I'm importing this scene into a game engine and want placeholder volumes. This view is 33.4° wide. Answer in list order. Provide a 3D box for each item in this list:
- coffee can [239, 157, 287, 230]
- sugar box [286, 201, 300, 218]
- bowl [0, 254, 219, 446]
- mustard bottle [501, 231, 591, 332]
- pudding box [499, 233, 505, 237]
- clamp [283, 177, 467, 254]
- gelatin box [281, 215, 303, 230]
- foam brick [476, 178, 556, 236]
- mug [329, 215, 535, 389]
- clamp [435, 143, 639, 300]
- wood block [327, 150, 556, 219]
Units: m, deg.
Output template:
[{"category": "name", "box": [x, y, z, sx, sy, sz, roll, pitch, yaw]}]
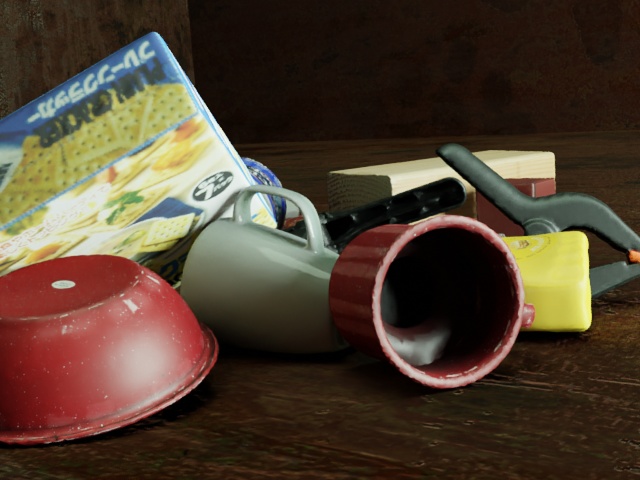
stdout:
[{"category": "coffee can", "box": [-0.088, -0.024, 1.017, 0.103, 0.103, 0.140, -4, 8, 4]}, {"category": "sugar box", "box": [-0.121, -0.024, 1.169, 0.176, 0.048, 0.093, -6, 28, -26]}, {"category": "bowl", "box": [-0.140, 0.049, 0.592, 0.162, 0.055, 0.162, -6, 20, 2]}, {"category": "mustard bottle", "box": [0.080, 0.030, 0.708, 0.192, 0.058, 0.096, -3, 19, 15]}, {"category": "pudding box", "box": [0.093, 0.020, 0.835, 0.113, 0.039, 0.090, -4, 8, 7]}, {"category": "clamp", "box": [-0.006, 0.001, 0.848, 0.164, 0.036, 0.210, -24, 6, -36]}, {"category": "gelatin box", "box": [-0.005, -0.009, 1.120, 0.073, 0.030, 0.089, 1, 10, 34]}, {"category": "foam brick", "box": [0.165, -0.012, 0.891, 0.053, 0.078, 0.051, 1, 11, 32]}, {"category": "mug", "box": [0.066, 0.034, 0.610, 0.117, 0.093, 0.082, 8, -1, -21]}, {"category": "clamp", "box": [0.150, -0.009, 0.762, 0.171, 0.120, 0.039, 1, 1, 10]}, {"category": "wood block", "box": [0.115, -0.027, 0.977, 0.205, 0.091, 0.090, -10, 11, -37]}]
